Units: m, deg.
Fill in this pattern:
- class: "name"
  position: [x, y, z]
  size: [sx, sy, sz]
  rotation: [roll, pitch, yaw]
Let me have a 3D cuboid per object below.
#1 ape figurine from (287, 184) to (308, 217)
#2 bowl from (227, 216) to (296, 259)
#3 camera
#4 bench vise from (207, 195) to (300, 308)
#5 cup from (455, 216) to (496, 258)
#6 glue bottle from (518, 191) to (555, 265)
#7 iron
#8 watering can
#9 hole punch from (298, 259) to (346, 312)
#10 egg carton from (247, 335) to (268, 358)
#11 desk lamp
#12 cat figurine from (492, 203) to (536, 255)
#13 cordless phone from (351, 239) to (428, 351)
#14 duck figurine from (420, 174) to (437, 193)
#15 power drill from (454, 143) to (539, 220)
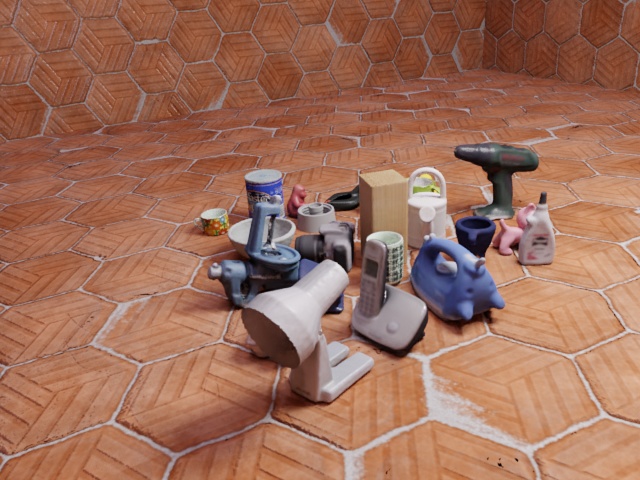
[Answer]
- class: "ape figurine"
  position: [-0.059, -0.115, 1.639]
  size: [0.076, 0.092, 0.078]
  rotation: [1, 25, 9]
- class: "bowl"
  position: [-0.141, 0.006, 1.411]
  size: [0.167, 0.075, 0.167]
  rotation: [-3, 25, 2]
- class: "camera"
  position: [0.012, 0.005, 1.361]
  size: [0.136, 0.101, 0.143]
  rotation: [0, 25, 7]
- class: "bench vise"
  position: [-0.128, 0.025, 1.196]
  size: [0.121, 0.220, 0.208]
  rotation: [19, 33, 40]
- class: "cup"
  position: [0.354, 0.008, 1.315]
  size: [0.091, 0.095, 0.118]
  rotation: [5, 26, 18]
- class: "glue bottle"
  position: [0.489, -0.027, 1.279]
  size: [0.078, 0.173, 0.037]
  rotation: [-4, 25, -1]
- class: "iron"
  position: [0.257, 0.057, 1.166]
  size: [0.119, 0.141, 0.257]
  rotation: [-14, 27, -21]
- class: "watering can"
  position: [0.262, -0.080, 1.400]
  size: [0.101, 0.194, 0.172]
  rotation: [-9, 25, -11]
- class: "hole punch"
  position: [0.004, 0.091, 1.188]
  size: [0.101, 0.091, 0.108]
  rotation: [-3, 25, 2]
- class: "egg carton"
  position: [-0.065, 0.162, 1.071]
  size: [0.107, 0.069, 0.150]
  rotation: [7, 27, 22]
- class: "desk lamp"
  position: [-0.016, 0.150, 0.919]
  size: [0.117, 0.214, 0.204]
  rotation: [18, 33, 39]
- class: "cat figurine"
  position: [0.480, -0.035, 1.364]
  size: [0.128, 0.118, 0.067]
  rotation: [-10, 26, -12]
- class: "cordless phone"
  position: [0.126, 0.098, 1.045]
  size: [0.147, 0.185, 0.094]
  rotation: [20, 34, 41]
- class: "duck figurine"
  position: [0.309, -0.152, 1.677]
  size: [0.077, 0.086, 0.105]
  rotation: [6, 27, 21]
- class: "power drill"
  position: [0.464, -0.160, 1.528]
  size: [0.229, 0.209, 0.075]
  rotation: [-7, 25, -7]
